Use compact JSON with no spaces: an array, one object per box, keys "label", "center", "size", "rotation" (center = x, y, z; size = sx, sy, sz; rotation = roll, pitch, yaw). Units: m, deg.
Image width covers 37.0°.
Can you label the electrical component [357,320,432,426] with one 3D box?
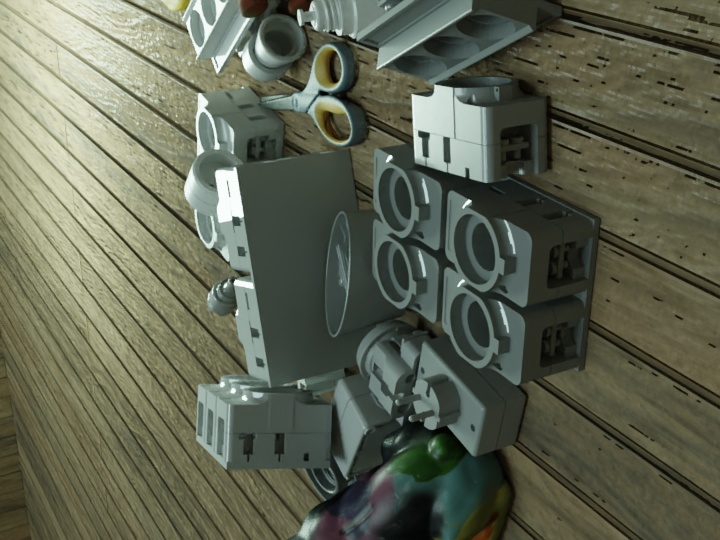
[{"label":"electrical component","center":[0.034,0.076,0.853],"size":[0.057,0.058,0.078],"rotation":[47,141,41]}]

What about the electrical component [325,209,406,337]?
[{"label":"electrical component","center":[0.000,0.000,0.870],"size":[0.099,0.064,0.099],"rotation":[170,90,-75]}]

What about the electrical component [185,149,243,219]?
[{"label":"electrical component","center":[-0.105,-0.048,1.015],"size":[0.138,0.052,0.073],"rotation":[35,146,0]}]

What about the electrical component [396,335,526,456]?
[{"label":"electrical component","center":[0.063,0.093,0.780],"size":[0.083,0.076,0.047],"rotation":[48,141,45]}]

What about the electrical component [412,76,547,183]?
[{"label":"electrical component","center":[0.077,-0.095,0.701],"size":[0.089,0.050,0.055],"rotation":[26,124,58]}]

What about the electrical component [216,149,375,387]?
[{"label":"electrical component","center":[-0.056,-0.004,0.938],"size":[0.060,0.105,0.186],"rotation":[8,108,62]}]

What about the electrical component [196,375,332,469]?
[{"label":"electrical component","center":[-0.088,0.131,0.950],"size":[0.150,0.089,0.061],"rotation":[-178,90,-72]}]

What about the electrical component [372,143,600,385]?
[{"label":"electrical component","center":[0.073,-0.012,0.732],"size":[0.186,0.060,0.105],"rotation":[37,133,52]}]

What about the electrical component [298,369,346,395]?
[{"label":"electrical component","center":[-0.047,0.076,1.027],"size":[0.064,0.042,0.081],"rotation":[25,123,60]}]

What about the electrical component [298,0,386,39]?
[{"label":"electrical component","center":[-0.007,-0.192,0.799],"size":[0.040,0.078,0.040],"rotation":[170,90,-78]}]

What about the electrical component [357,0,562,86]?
[{"label":"electrical component","center":[0.061,-0.168,0.683],"size":[0.121,0.079,0.063],"rotation":[-15,66,63]}]

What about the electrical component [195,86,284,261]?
[{"label":"electrical component","center":[-0.127,-0.096,1.087],"size":[0.089,0.062,0.150],"rotation":[48,141,45]}]

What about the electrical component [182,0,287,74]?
[{"label":"electrical component","center":[-0.113,-0.246,0.990],"size":[0.121,0.063,0.078],"rotation":[-38,70,61]}]

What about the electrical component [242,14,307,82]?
[{"label":"electrical component","center":[-0.078,-0.198,0.965],"size":[0.055,0.045,0.045],"rotation":[-28,76,63]}]

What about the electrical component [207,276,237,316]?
[{"label":"electrical component","center":[-0.151,0.026,1.216],"size":[0.035,0.035,0.061],"rotation":[67,149,20]}]

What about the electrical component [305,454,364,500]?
[{"label":"electrical component","center":[-0.010,0.174,1.000],"size":[0.099,0.064,0.099],"rotation":[35,139,37]}]

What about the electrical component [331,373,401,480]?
[{"label":"electrical component","center":[0.008,0.130,0.920],"size":[0.061,0.062,0.096],"rotation":[59,148,32]}]
